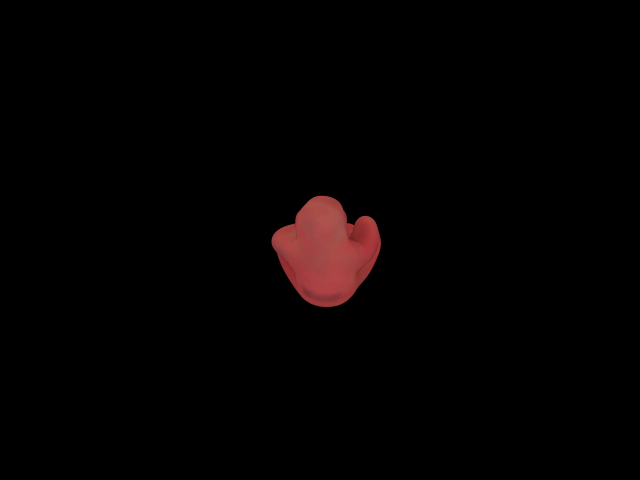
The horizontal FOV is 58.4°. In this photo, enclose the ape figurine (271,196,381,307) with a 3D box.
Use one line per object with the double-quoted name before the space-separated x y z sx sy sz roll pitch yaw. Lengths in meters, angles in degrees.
"ape figurine" 0.004 0.001 0.400 0.077 0.092 0.076 11 66 5
